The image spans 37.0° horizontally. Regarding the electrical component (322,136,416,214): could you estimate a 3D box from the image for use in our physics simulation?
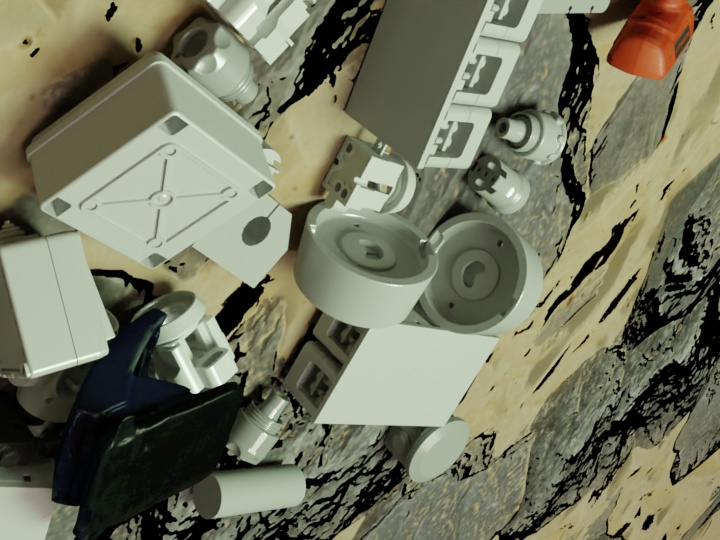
[{"bbox_3d":[0.010,-0.070,0.835,0.055,0.048,0.066,14,112,-42],"label":"electrical component"}]

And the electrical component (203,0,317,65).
[{"bbox_3d":[-0.061,-0.172,0.663,0.057,0.058,0.078,-46,143,2],"label":"electrical component"}]

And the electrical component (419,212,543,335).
[{"bbox_3d":[0.110,0.007,0.957,0.108,0.108,0.060,-56,148,10],"label":"electrical component"}]

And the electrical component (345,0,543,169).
[{"bbox_3d":[0.062,-0.158,0.770,0.062,0.089,0.150,-3,125,-44],"label":"electrical component"}]

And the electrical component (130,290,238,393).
[{"bbox_3d":[-0.132,0.052,0.784,0.058,0.078,0.057,-43,123,-37],"label":"electrical component"}]

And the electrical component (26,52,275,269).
[{"bbox_3d":[-0.128,-0.064,0.666,0.109,0.056,0.109,-32,146,16],"label":"electrical component"}]

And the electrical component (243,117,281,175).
[{"bbox_3d":[-0.081,-0.079,0.735,0.040,0.046,0.040,-27,139,-26],"label":"electrical component"}]

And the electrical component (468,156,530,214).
[{"bbox_3d":[0.122,-0.076,0.947,0.046,0.040,0.040,30,100,-46],"label":"electrical component"}]

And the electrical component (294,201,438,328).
[{"bbox_3d":[0.000,0.000,0.841,0.108,0.108,0.060,-9,135,-40],"label":"electrical component"}]

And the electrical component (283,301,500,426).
[{"bbox_3d":[0.029,0.080,0.976,0.186,0.060,0.105,11,115,-49],"label":"electrical component"}]

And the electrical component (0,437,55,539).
[{"bbox_3d":[-0.276,0.188,0.757,0.089,0.061,0.150,8,118,-28],"label":"electrical component"}]

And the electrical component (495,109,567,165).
[{"bbox_3d":[0.144,-0.118,0.927,0.062,0.048,0.048,6,118,-40],"label":"electrical component"}]

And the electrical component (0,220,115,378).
[{"bbox_3d":[-0.199,0.014,0.669,0.061,0.062,0.096,-16,95,-36],"label":"electrical component"}]

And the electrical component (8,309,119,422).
[{"bbox_3d":[-0.213,0.061,0.730,0.079,0.044,0.077,8,117,-51],"label":"electrical component"}]

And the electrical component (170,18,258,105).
[{"bbox_3d":[-0.089,-0.128,0.686,0.043,0.043,0.062,-49,144,1],"label":"electrical component"}]

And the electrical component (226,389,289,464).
[{"bbox_3d":[-0.086,0.132,0.922,0.062,0.043,0.043,-52,143,3],"label":"electrical component"}]

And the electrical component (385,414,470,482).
[{"bbox_3d":[0.069,0.174,1.109,0.080,0.051,0.080,-26,138,-26],"label":"electrical component"}]

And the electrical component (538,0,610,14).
[{"bbox_3d":[0.147,-0.229,0.818,0.089,0.056,0.050,-12,130,-38],"label":"electrical component"}]
